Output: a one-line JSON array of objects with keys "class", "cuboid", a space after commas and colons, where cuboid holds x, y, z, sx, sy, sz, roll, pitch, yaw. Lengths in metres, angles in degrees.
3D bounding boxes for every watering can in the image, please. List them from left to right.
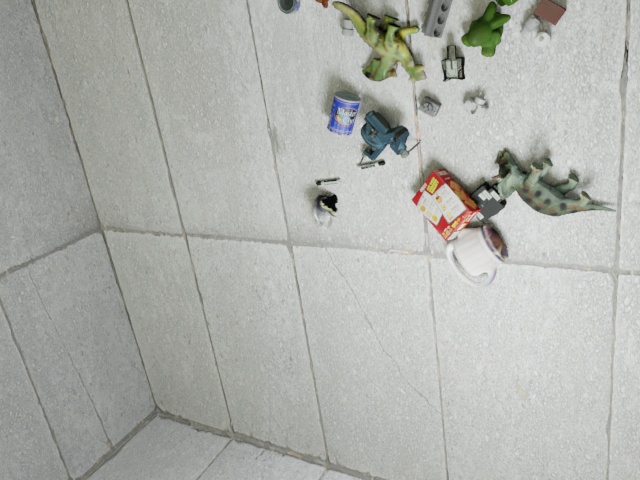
[{"class": "watering can", "cuboid": [0.560, 0.010, 1.932, 0.221, 0.105, 0.349, -35, 81, 36]}]

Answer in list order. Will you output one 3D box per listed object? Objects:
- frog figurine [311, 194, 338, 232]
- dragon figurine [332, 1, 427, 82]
[{"class": "frog figurine", "cuboid": [0.007, -0.111, 2.201, 0.156, 0.123, 0.140, -53, 48, 45]}, {"class": "dragon figurine", "cuboid": [0.206, -0.679, 1.838, 0.413, 0.124, 0.237, 28, 131, 17]}]
